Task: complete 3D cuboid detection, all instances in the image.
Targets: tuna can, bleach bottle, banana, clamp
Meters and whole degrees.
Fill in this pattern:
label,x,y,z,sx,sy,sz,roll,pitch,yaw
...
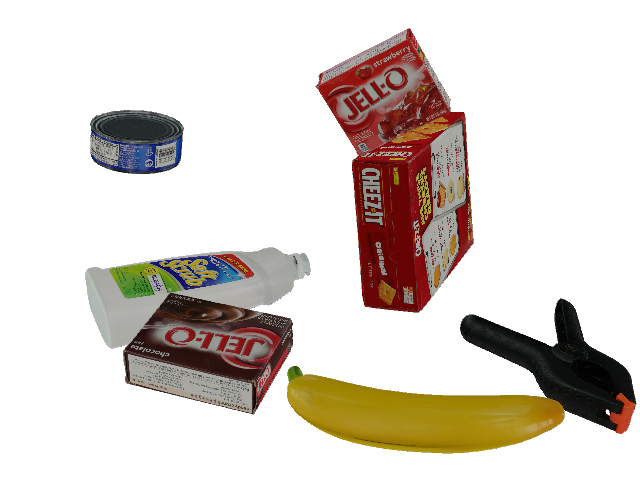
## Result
label,x,y,z,sx,sy,sz,roll,pitch,yaw
tuna can,-0.171,-0.092,0.996,0.086,0.034,0.086,6,25,-3
bleach bottle,-0.135,0.051,1.231,0.250,0.068,0.103,-13,36,-20
banana,0.056,0.110,0.702,0.198,0.037,0.069,7,32,21
clamp,0.217,0.102,0.925,0.120,0.039,0.172,-19,39,-29

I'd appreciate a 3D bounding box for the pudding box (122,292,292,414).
label,x,y,z,sx,sy,sz,roll,pitch,yaw
pudding box,-0.089,0.089,0.858,0.113,0.039,0.090,9,30,14

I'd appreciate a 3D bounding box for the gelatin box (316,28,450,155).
label,x,y,z,sx,sy,sz,roll,pitch,yaw
gelatin box,0.052,-0.121,0.879,0.089,0.073,0.030,-24,26,20

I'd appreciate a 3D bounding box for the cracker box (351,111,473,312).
label,x,y,z,sx,sy,sz,roll,pitch,yaw
cracker box,0.104,-0.038,1.168,0.072,0.164,0.213,2,20,24
